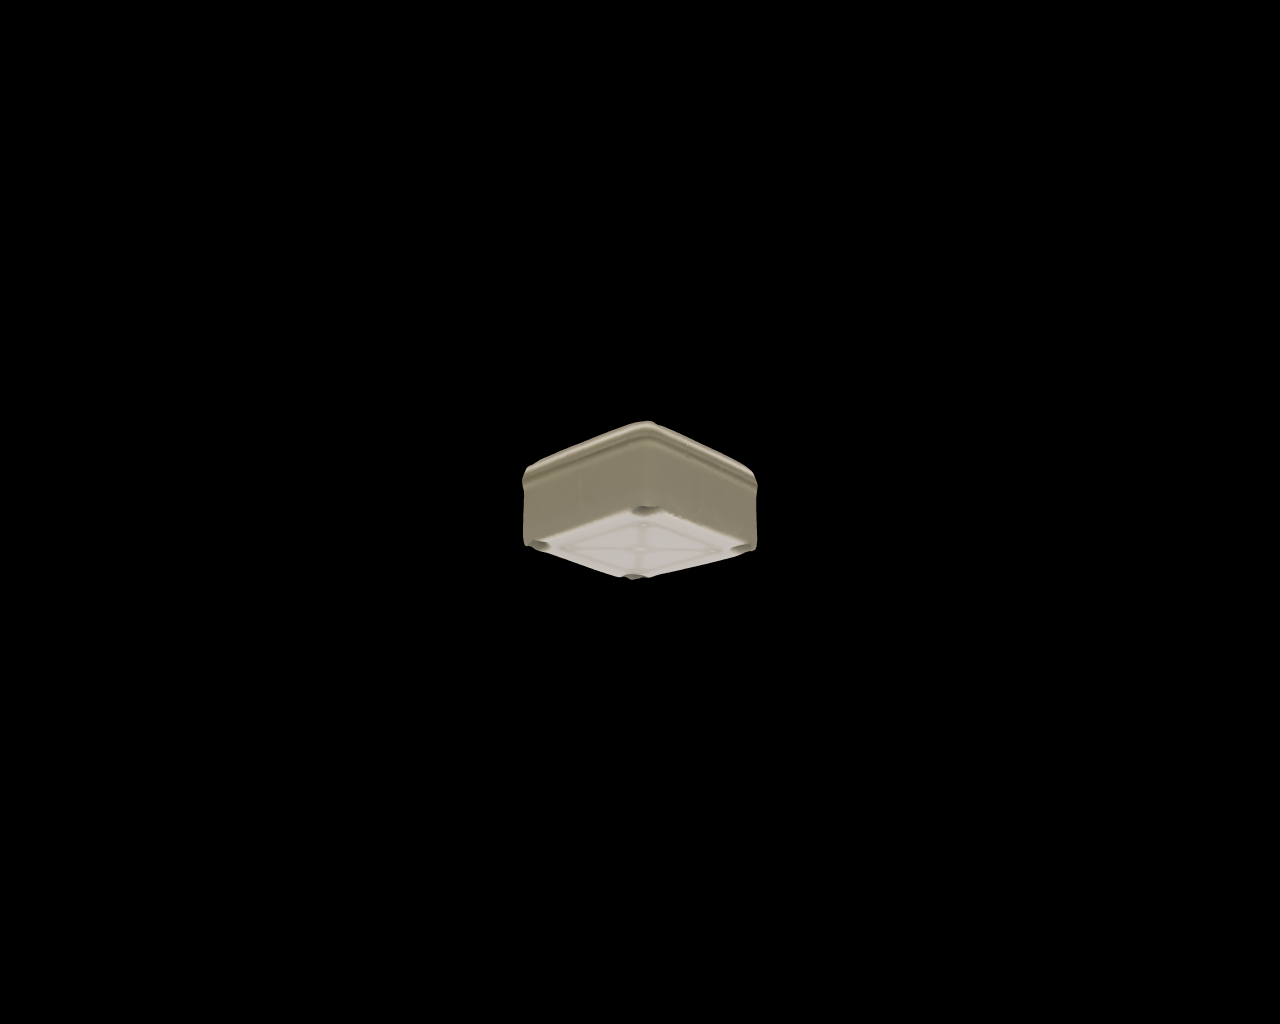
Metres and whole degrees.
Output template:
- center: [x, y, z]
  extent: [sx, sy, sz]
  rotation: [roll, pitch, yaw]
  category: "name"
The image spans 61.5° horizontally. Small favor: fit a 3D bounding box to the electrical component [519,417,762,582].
- center: [0.001, -0.003, 0.650]
  extent: [0.108, 0.056, 0.109]
  rotation: [-17, -27, 38]
  category: "electrical component"
